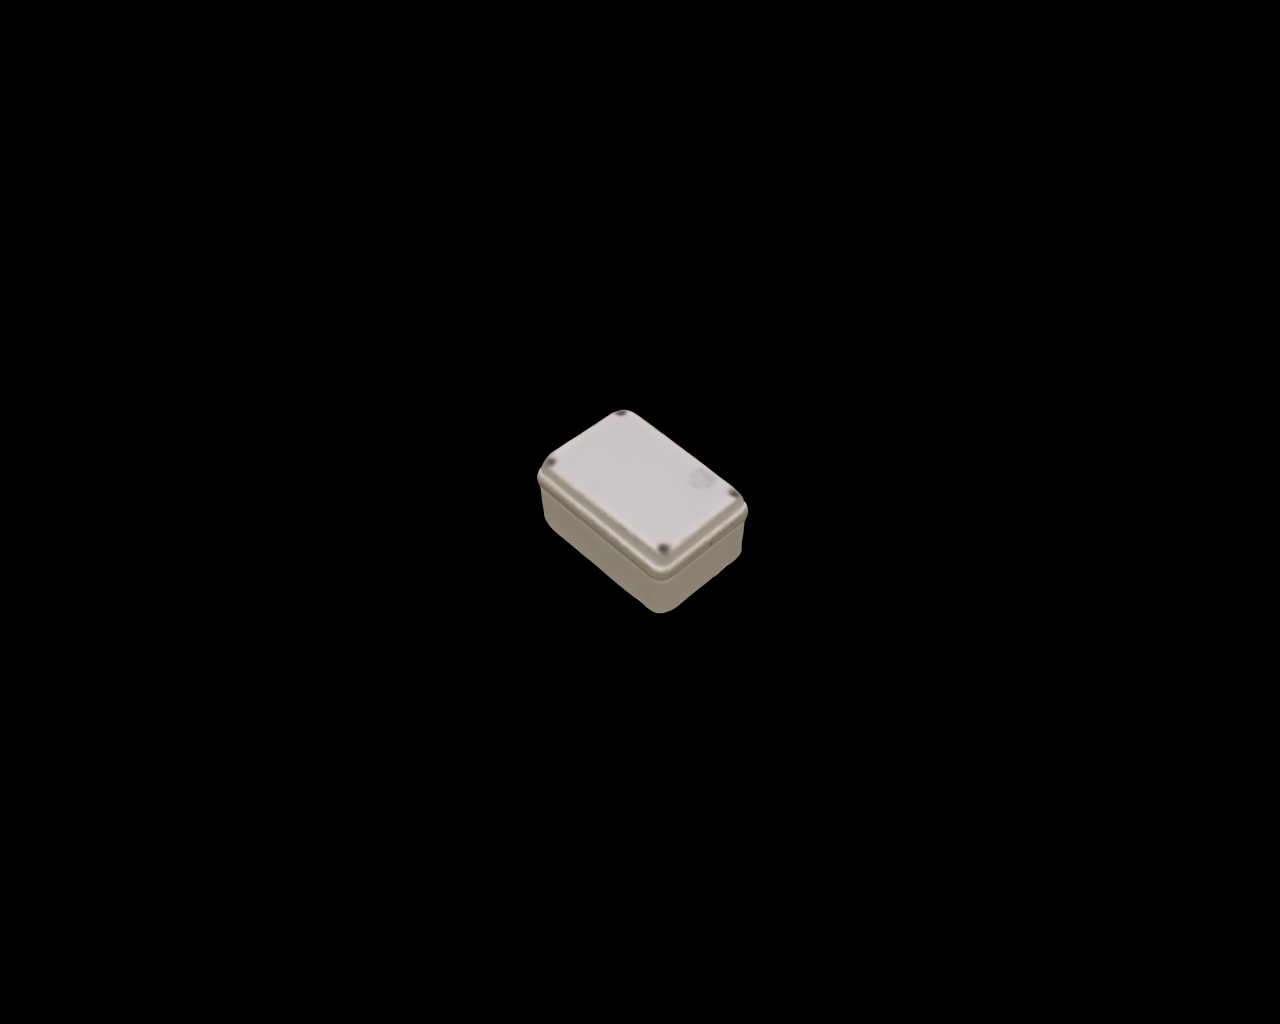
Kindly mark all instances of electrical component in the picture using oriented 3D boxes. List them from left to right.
[{"bbox_3d":[0.001,-0.003,0.650,0.078,0.057,0.113,-36,58,-27],"label":"electrical component"}]
